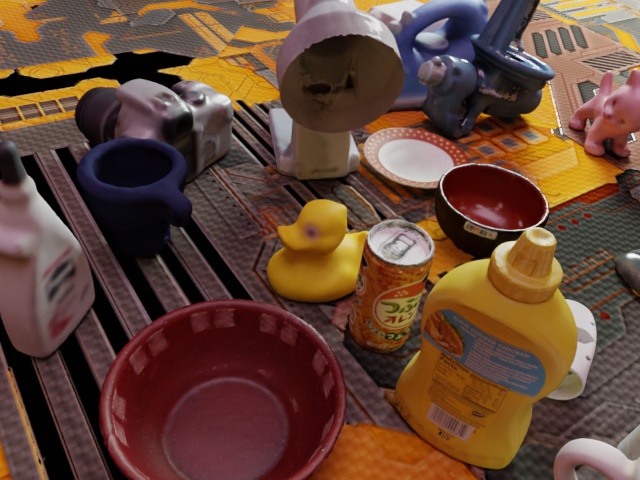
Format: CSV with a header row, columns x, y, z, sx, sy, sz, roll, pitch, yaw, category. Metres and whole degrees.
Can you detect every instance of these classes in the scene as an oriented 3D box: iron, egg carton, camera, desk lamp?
x,y,z,sx,sy,sz,roll,pitch,yaw,category
0.153,-0.278,0.815,0.259,0.141,0.118,-24,50,-31,iron
0.141,-0.344,0.943,0.151,0.069,0.107,-26,52,-33,egg carton
-0.187,-0.133,0.628,0.136,0.101,0.143,27,45,20,camera
0.001,-0.169,0.613,0.118,0.213,0.203,-3,42,-12,desk lamp

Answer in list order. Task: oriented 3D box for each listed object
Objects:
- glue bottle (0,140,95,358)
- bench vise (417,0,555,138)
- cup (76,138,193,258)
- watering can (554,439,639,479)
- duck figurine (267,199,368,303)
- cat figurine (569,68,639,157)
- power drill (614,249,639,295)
x,y,z,sx,sy,sz,roll,pitch,yaw,category
-0.207,0.005,0.414,0.037,0.173,0.078,12,41,5,glue bottle
0.230,-0.241,0.727,0.208,0.220,0.121,-30,54,-35,bench vise
-0.155,-0.026,0.516,0.117,0.095,0.092,32,47,25,cup
0.216,0.155,0.295,0.172,0.194,0.101,13,41,6,watering can
0.005,0.002,0.517,0.105,0.086,0.077,-10,44,-20,duck figurine
0.397,-0.175,0.757,0.067,0.118,0.127,3,41,-6,cat figurine
0.366,-0.037,0.526,0.230,0.208,0.075,-10,44,-19,power drill
